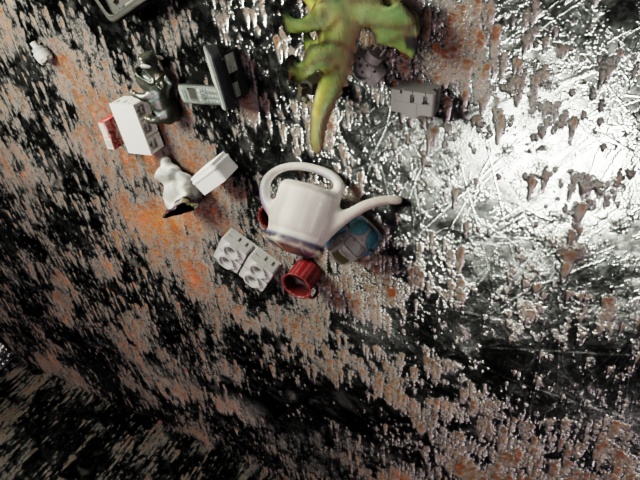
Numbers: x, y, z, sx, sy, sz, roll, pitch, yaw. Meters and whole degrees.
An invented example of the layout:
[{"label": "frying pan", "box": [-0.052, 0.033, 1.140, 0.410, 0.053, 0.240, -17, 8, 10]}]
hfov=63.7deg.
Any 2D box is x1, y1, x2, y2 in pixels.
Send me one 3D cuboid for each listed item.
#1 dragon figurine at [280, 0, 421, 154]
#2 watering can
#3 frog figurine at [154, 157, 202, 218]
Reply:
[{"label": "dragon figurine", "box": [0.065, -0.371, 0.964, 0.242, 0.124, 0.404, -1, 111, 21]}, {"label": "watering can", "box": [0.004, -0.062, 1.236, 0.349, 0.103, 0.225, 17, 86, 15]}, {"label": "frog figurine", "box": [-0.413, -0.158, 1.490, 0.135, 0.123, 0.161, -42, 62, 53]}]
